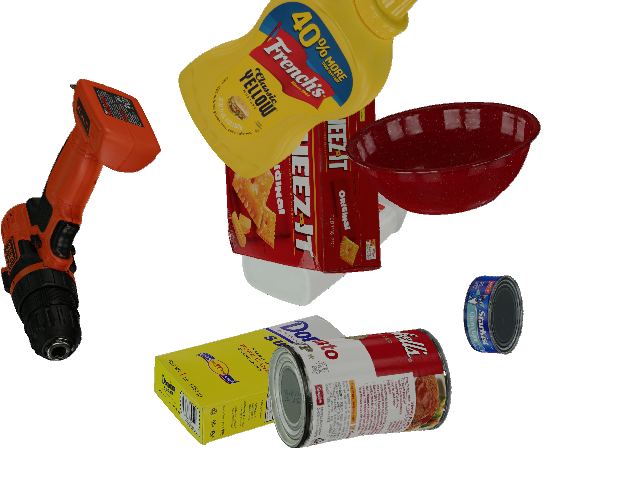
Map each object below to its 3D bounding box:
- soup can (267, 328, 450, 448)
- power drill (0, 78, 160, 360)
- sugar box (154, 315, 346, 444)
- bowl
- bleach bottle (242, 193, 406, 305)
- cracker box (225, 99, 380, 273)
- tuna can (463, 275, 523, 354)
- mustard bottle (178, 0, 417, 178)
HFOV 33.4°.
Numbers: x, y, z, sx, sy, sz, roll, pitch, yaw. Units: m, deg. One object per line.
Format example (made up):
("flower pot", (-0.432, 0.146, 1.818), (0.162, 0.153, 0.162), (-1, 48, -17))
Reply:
("soup can", (0.024, 0.096, 0.696), (0.102, 0.068, 0.069), (-4, 2, -23))
("power drill", (-0.198, -0.020, 0.856), (0.057, 0.188, 0.184), (18, 26, -36))
("sugar box", (-0.051, 0.121, 0.962), (0.175, 0.048, 0.093), (-15, 33, -31))
("bowl", (0.105, -0.065, 0.894), (0.162, 0.055, 0.162), (-9, 24, 4))
("bleach bottle", (0.022, -0.013, 1.293), (0.103, 0.068, 0.250), (21, 37, 29))
("cracker box", (-0.025, -0.059, 1.059), (0.072, 0.164, 0.214), (-6, 8, -27))
("tuna can", (0.189, 0.081, 1.164), (0.034, 0.086, 0.086), (0, 0, 34))
("mustard bottle", (-0.008, -0.124, 0.738), (0.192, 0.096, 0.058), (-30, 4, 36))
